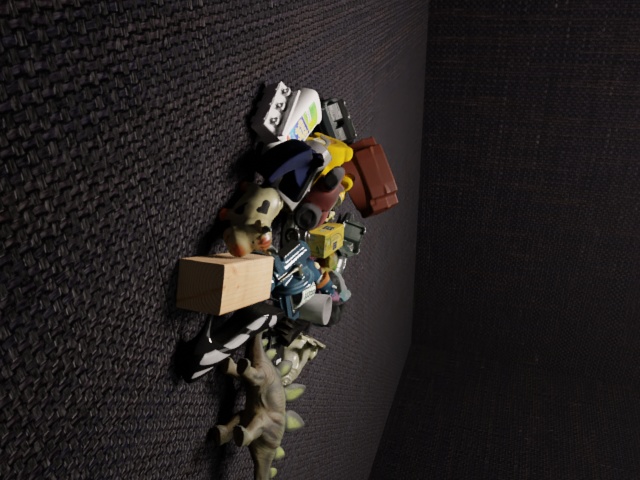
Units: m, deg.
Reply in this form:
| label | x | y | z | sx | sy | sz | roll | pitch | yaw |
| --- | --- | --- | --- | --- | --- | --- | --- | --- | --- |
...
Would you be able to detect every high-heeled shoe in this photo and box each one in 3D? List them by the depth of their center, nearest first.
| label | x | y | z | sx | sy | sz | roll | pitch | yaw |
| --- | --- | --- | --- | --- | --- | --- | --- | --- | --- |
| high-heeled shoe | -0.161 | 0.198 | 1.046 | 0.248 | 0.086 | 0.145 | 8 | 101 | -52 |

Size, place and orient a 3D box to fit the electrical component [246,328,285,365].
| label | x | y | z | sx | sy | sz | roll | pitch | yaw |
| --- | --- | --- | --- | --- | --- | --- | --- | --- | --- |
| electrical component | -0.132 | 0.280 | 1.279 | 0.115 | 0.058 | 0.134 | 18 | 81 | -69 |

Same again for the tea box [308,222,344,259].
| label | x | y | z | sx | sy | sz | roll | pitch | yaw |
| --- | --- | --- | --- | --- | --- | --- | --- | --- | --- |
| tea box | -0.003 | -0.004 | 1.484 | 0.169 | 0.098 | 0.068 | -31 | 127 | -69 |

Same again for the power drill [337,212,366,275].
| label | x | y | z | sx | sy | sz | roll | pitch | yaw |
| --- | --- | --- | --- | --- | --- | --- | --- | --- | --- |
| power drill | 0.079 | -0.004 | 1.691 | 0.207 | 0.086 | 0.232 | 148 | -37 | -73 |

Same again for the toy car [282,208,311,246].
| label | x | y | z | sx | sy | sz | roll | pitch | yaw |
| --- | --- | --- | --- | --- | --- | --- | --- | --- | --- |
| toy car | -0.057 | -0.067 | 1.366 | 0.073 | 0.056 | 0.201 | -5 | 101 | -64 |

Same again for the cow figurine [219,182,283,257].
| label | x | y | z | sx | sy | sz | roll | pitch | yaw |
| --- | --- | --- | --- | --- | --- | --- | --- | --- | --- |
| cow figurine | -0.128 | -0.036 | 1.051 | 0.195 | 0.127 | 0.085 | -65 | 152 | -48 |

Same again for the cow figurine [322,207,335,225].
| label | x | y | z | sx | sy | sz | roll | pitch | yaw |
| --- | --- | --- | --- | --- | --- | --- | --- | --- | --- |
| cow figurine | 0.005 | -0.080 | 1.476 | 0.167 | 0.098 | 0.068 | -35 | 124 | -65 |

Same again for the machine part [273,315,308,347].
| label | x | y | z | sx | sy | sz | roll | pitch | yaw |
| --- | --- | --- | --- | --- | --- | --- | --- | --- | --- |
| machine part | -0.068 | 0.206 | 1.230 | 0.084 | 0.039 | 0.138 | -39 | 160 | -8 |

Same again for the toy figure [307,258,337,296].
| label | x | y | z | sx | sy | sz | roll | pitch | yaw |
| --- | --- | --- | --- | --- | --- | --- | --- | --- | --- |
| toy figure | -0.011 | 0.098 | 1.473 | 0.154 | 0.064 | 0.058 | 43 | 56 | -31 |

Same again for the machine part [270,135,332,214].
| label | x | y | z | sx | sy | sz | roll | pitch | yaw |
| --- | --- | --- | --- | --- | --- | --- | --- | --- | --- |
| machine part | -0.049 | -0.147 | 1.240 | 0.243 | 0.079 | 0.079 | -53 | 152 | -19 |

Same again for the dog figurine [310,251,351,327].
| label | x | y | z | sx | sy | sz | roll | pitch | yaw |
| --- | --- | --- | --- | --- | --- | --- | --- | --- | --- |
| dog figurine | 0.009 | 0.128 | 1.571 | 0.219 | 0.109 | 0.191 | 72 | 34 | -45 |

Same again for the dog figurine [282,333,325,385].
| label | x | y | z | sx | sy | sz | roll | pitch | yaw |
| --- | --- | --- | --- | --- | --- | --- | --- | --- | --- |
| dog figurine | -0.083 | 0.339 | 1.420 | 0.190 | 0.121 | 0.172 | -66 | 157 | -4 |

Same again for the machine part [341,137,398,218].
| label | x | y | z | sx | sy | sz | roll | pitch | yaw |
| --- | --- | --- | --- | --- | --- | --- | --- | --- | --- |
| machine part | 0.130 | -0.168 | 1.493 | 0.201 | 0.087 | 0.201 | 145 | -76 | -80 |

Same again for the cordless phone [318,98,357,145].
| label | x | y | z | sx | sy | sz | roll | pitch | yaw |
| --- | --- | --- | --- | --- | --- | --- | --- | --- | --- |
| cordless phone | 0.040 | -0.326 | 1.529 | 0.184 | 0.089 | 0.146 | -97 | 167 | -81 |

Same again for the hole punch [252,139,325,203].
| label | x | y | z | sx | sy | sz | roll | pitch | yaw |
| --- | --- | --- | --- | --- | --- | --- | --- | --- | --- |
| hole punch | -0.068 | -0.154 | 1.098 | 0.092 | 0.142 | 0.115 | 29 | 97 | -30 |

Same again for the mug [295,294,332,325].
| label | x | y | z | sx | sy | sz | roll | pitch | yaw |
| --- | --- | --- | --- | --- | --- | --- | --- | --- | --- |
| mug | -0.025 | 0.179 | 1.478 | 0.109 | 0.107 | 0.080 | -38 | 135 | -70 |

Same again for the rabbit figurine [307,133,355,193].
| label | x | y | z | sx | sy | sz | roll | pitch | yaw |
| --- | --- | --- | --- | --- | --- | --- | --- | --- | --- |
| rabbit figurine | 0.014 | -0.180 | 1.421 | 0.122 | 0.162 | 0.173 | -66 | 177 | -69 |

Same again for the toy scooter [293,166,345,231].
| label | x | y | z | sx | sy | sz | roll | pitch | yaw |
| --- | --- | --- | --- | --- | --- | --- | --- | --- | --- |
| toy scooter | 0.008 | -0.106 | 1.297 | 0.183 | 0.075 | 0.135 | -55 | -179 | 22 |

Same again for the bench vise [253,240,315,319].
| label | x | y | z | sx | sy | sz | roll | pitch | yaw |
| --- | --- | --- | --- | --- | --- | --- | --- | --- | --- |
| bench vise | -0.089 | 0.119 | 1.253 | 0.224 | 0.129 | 0.240 | -54 | 143 | -49 |

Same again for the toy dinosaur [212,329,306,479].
| label | x | y | z | sx | sy | sz | roll | pitch | yaw |
| --- | --- | --- | --- | --- | --- | --- | --- | --- | --- |
| toy dinosaur | -0.123 | 0.387 | 1.159 | 0.198 | 0.105 | 0.471 | 4 | 92 | -45 |
